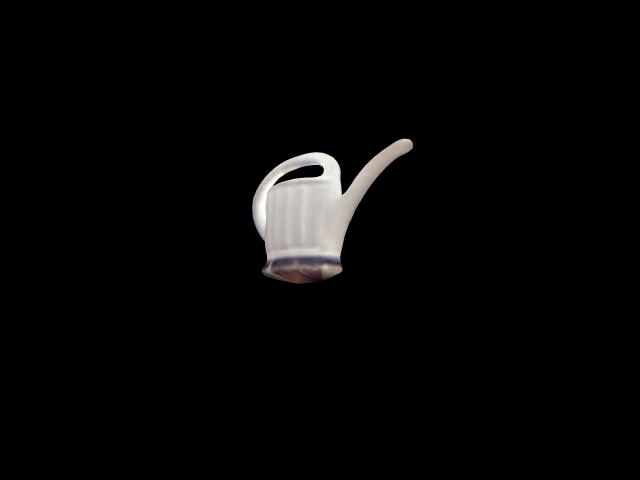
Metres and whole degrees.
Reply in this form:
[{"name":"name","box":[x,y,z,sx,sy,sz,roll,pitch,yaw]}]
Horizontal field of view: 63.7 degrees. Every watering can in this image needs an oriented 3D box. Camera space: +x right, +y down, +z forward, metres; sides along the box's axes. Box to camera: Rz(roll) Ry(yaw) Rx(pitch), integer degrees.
[{"name":"watering can","box":[0.003,-0.043,0.850,0.346,0.226,0.103,-8,-13,42]}]
